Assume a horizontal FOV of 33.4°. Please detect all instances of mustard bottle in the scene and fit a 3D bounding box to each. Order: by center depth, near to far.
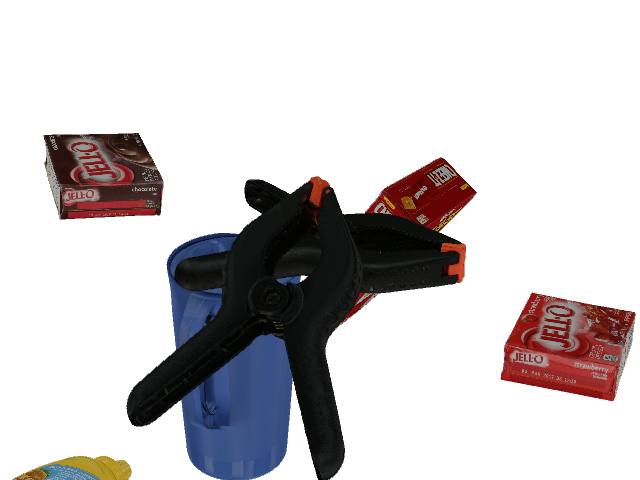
[{"bbox_3d":[-0.218,0.218,0.853,0.096,0.058,0.191,7,15,28],"label":"mustard bottle"}]

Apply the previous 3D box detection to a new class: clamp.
[{"bbox_3d":[-0.016,0.047,0.582,0.120,0.171,0.039,24,-20,14],"label":"clamp"},{"bbox_3d":[0.008,-0.001,0.832,0.210,0.036,0.164,4,29,9],"label":"clamp"}]

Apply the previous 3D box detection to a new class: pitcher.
[{"bbox_3d":[-0.091,0.127,1.090,0.149,0.243,0.145,-11,29,-24],"label":"pitcher"}]

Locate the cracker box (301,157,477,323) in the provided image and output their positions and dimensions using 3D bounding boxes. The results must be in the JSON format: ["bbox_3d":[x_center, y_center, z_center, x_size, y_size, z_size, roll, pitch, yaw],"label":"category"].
[{"bbox_3d":[0.069,0.008,1.275,0.214,0.072,0.163,-49,-10,34],"label":"cracker box"}]

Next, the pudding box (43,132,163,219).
[{"bbox_3d":[-0.197,-0.060,0.960,0.089,0.039,0.114,-3,27,-21],"label":"pudding box"}]

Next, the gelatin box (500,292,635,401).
[{"bbox_3d":[0.166,0.069,0.712,0.073,0.030,0.089,10,23,20],"label":"gelatin box"}]
